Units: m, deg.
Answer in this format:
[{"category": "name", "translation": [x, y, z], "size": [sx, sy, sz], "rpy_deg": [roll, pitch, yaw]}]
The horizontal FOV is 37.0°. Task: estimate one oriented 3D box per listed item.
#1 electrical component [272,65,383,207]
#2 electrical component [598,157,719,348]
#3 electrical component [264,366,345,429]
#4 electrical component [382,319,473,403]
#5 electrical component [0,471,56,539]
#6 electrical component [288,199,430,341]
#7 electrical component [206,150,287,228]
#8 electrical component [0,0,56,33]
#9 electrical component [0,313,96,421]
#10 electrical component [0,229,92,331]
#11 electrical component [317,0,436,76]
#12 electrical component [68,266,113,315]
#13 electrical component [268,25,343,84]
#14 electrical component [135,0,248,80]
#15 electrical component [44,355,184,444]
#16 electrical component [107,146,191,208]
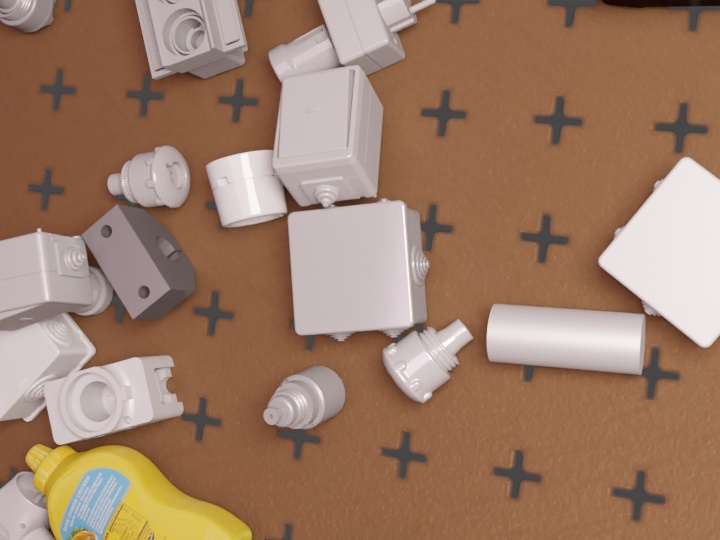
[{"category": "electrical component", "translation": [-0.024, -0.091, 0.760], "size": [0.062, 0.061, 0.096], "rpy_deg": [-6, 61, 19]}, {"category": "electrical component", "translation": [0.218, -0.011, 0.696], "size": [0.100, 0.048, 0.099], "rpy_deg": [41, 101, 16]}, {"category": "electrical component", "translation": [-0.043, 0.095, 0.771], "size": [0.040, 0.078, 0.040], "rpy_deg": [5, 101, 28]}, {"category": "electrical component", "translation": [0.050, 0.060, 0.755], "size": [0.062, 0.048, 0.048], "rpy_deg": [-38, 76, 5]}, {"category": "electrical component", "translation": [-0.268, 0.216, 0.861], "size": [0.079, 0.043, 0.077], "rpy_deg": [43, 102, 16]}, {"category": "electrical component", "translation": [0.000, 0.000, 0.772], "size": [0.100, 0.048, 0.099], "rpy_deg": [-5, 86, 19]}, {"category": "electrical component", "translation": [-0.083, -0.060, 0.802], "size": [0.055, 0.055, 0.047], "rpy_deg": [-13, 87, 18]}, {"category": "electrical component", "translation": [-0.280, -0.219, 0.873], "size": [0.043, 0.062, 0.043], "rpy_deg": [-1, 87, 19]}, {"category": "electrical component", "translation": [-0.278, 0.063, 0.868], "size": [0.099, 0.048, 0.099], "rpy_deg": [-45, 75, 12]}, {"category": "electrical component", "translation": [-0.245, 0.009, 0.800], "size": [0.096, 0.062, 0.061], "rpy_deg": [-12, 82, 16]}, {"category": "electrical component", "translation": [0.016, -0.187, 0.775], "size": [0.077, 0.047, 0.065], "rpy_deg": [-22, 80, 16]}, {"category": "electrical component", "translation": [-0.225, 0.016, 0.852], "size": [0.040, 0.046, 0.040], "rpy_deg": [-1, 88, 19]}, {"category": "electrical component", "translation": [-0.039, -0.156, 0.798], "size": [0.046, 0.040, 0.040], "rpy_deg": [-28, 79, 11]}, {"category": "electrical component", "translation": [-0.129, -0.212, 0.819], "size": [0.079, 0.063, 0.121], "rpy_deg": [-16, 83, 18]}, {"category": "electrical component", "translation": [-0.193, 0.100, 0.833], "size": [0.089, 0.056, 0.050], "rpy_deg": [-16, 82, 18]}, {"category": "electrical component", "translation": [-0.167, -0.070, 0.837], "size": [0.062, 0.048, 0.048], "rpy_deg": [-5, 86, 25]}]
